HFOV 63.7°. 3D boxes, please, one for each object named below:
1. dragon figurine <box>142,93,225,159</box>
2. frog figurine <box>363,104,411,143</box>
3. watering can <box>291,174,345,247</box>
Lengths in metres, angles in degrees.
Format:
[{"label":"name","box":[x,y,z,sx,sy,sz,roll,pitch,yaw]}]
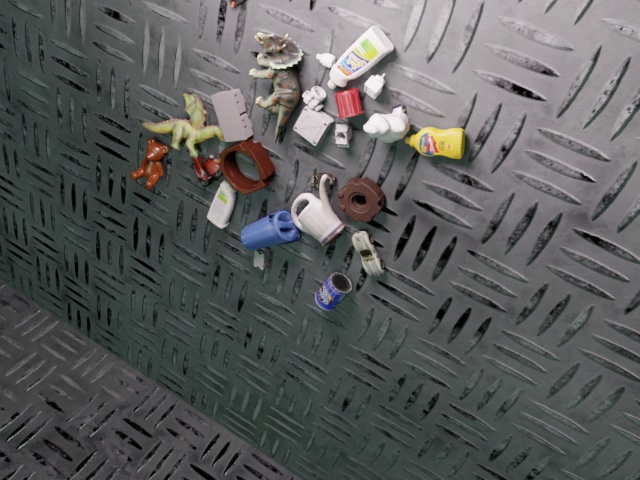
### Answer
[{"label":"dragon figurine","box":[-0.544,-0.484,2.107,0.412,0.123,0.239,28,111,10]},{"label":"frog figurine","box":[0.217,-0.364,1.677,0.137,0.162,0.120,-1,119,30]},{"label":"watering can","box":[0.006,-0.099,1.976,0.224,0.106,0.341,45,145,-1]}]
